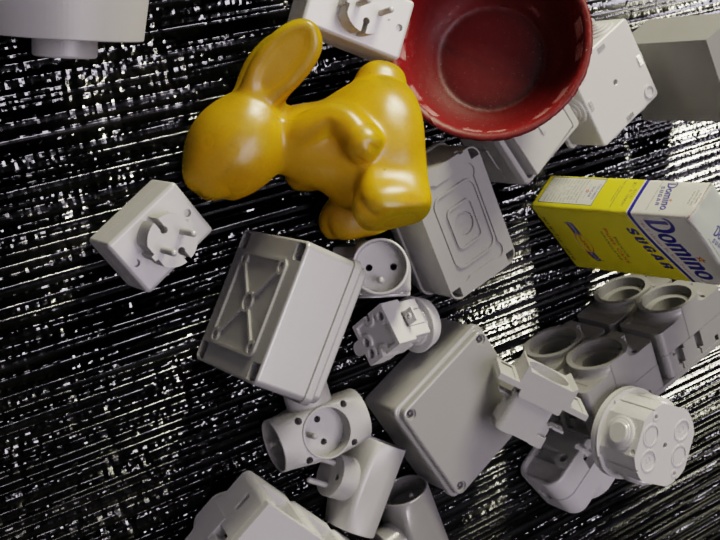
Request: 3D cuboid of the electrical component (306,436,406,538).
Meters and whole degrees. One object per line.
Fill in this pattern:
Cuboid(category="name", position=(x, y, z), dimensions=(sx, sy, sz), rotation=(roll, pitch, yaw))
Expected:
Cuboid(category="electrical component", position=(-0.009, 0.172, 0.883), dimensions=(0.079, 0.043, 0.077), rotation=(24, 84, -34))

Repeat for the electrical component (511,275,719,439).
Cuboid(category="electrical component", position=(0.239, 0.071, 0.995), dimensions=(0.186, 0.105, 0.060), rotation=(-33, 114, -26))

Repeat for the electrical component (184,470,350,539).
Cuboid(category="electrical component", position=(-0.060, 0.234, 0.839), dimensions=(0.089, 0.062, 0.150), rotation=(-49, 121, -2))

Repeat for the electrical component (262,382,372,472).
Cuboid(category="electrical component", position=(-0.039, 0.109, 0.852), dimensions=(0.077, 0.044, 0.079), rotation=(-18, 95, -24))

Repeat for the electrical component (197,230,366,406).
Cuboid(category="electrical component", position=(-0.060, 0.032, 0.788), dimensions=(0.056, 0.109, 0.108), rotation=(24, 84, -31))

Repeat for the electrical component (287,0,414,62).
Cuboid(category="electrical component", position=(0.000, -0.193, 0.805), dimensions=(0.083, 0.076, 0.047), rotation=(17, 88, -24))

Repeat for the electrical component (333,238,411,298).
Cuboid(category="electrical component", position=(0.000, 0.000, 0.849), dimensions=(0.079, 0.077, 0.044), rotation=(-2, 88, 4))

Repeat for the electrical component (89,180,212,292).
Cuboid(category="electrical component", position=(-0.138, -0.022, 0.746), dimensions=(0.065, 0.077, 0.047), rotation=(-47, 120, -19))

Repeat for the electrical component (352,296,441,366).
Cuboid(category="electrical component", position=(0.033, 0.048, 0.886), dimensions=(0.055, 0.066, 0.048), rotation=(-12, 70, -40))

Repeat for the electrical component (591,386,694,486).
Cuboid(category="electrical component", position=(0.238, 0.142, 0.909), dimensions=(0.080, 0.051, 0.080), rotation=(-6, 101, -33))

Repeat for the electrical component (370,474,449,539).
Cuboid(category="electrical component", position=(0.035, 0.229, 0.921), dimensions=(0.079, 0.043, 0.077), rotation=(-31, 113, -26))

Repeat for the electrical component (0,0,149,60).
Cuboid(category="electrical component", position=(-0.186, -0.164, 0.677), dimensions=(0.108, 0.108, 0.060), rotation=(-5, 106, -33))

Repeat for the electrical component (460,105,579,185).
Cuboid(category="electrical component", position=(0.142, -0.127, 0.927), dimensions=(0.096, 0.061, 0.061), rotation=(-48, 120, -18))

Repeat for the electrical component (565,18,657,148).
Cuboid(category="electrical component", position=(0.215, -0.170, 0.977), dimensions=(0.100, 0.048, 0.099), rotation=(-43, 118, -21))

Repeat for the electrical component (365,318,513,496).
Cuboid(category="electrical component", position=(0.077, 0.117, 0.924), dimensions=(0.109, 0.056, 0.108), rotation=(-45, 119, -20))

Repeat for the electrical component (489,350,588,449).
Cuboid(category="electrical component", position=(0.143, 0.109, 0.890), dimensions=(0.081, 0.042, 0.063), rotation=(27, 102, -3))

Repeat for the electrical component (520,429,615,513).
Cuboid(category="electrical component", position=(0.206, 0.178, 1.021), dimensions=(0.095, 0.054, 0.059), rotation=(-52, 121, -16))

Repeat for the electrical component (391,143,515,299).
Cuboid(category="electrical component", position=(0.070, -0.041, 0.894), dimensions=(0.078, 0.057, 0.113), rotation=(-34, 114, -25))
